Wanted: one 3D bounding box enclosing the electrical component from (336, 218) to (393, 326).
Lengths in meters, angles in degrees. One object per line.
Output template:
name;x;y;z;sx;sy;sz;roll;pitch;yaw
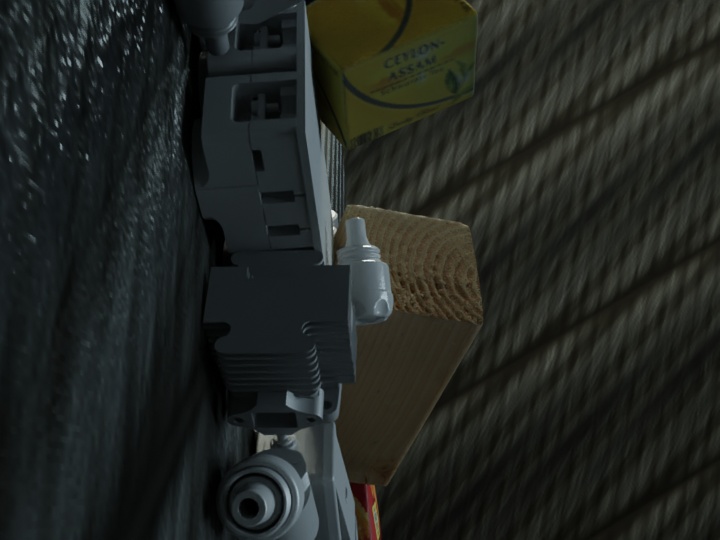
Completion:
electrical component;0.000;0.000;0.628;0.035;0.035;0.061;81;3;-74

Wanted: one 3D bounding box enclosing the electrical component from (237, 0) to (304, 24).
electrical component;-0.054;-0.171;0.551;0.051;0.080;0.080;-84;171;-51

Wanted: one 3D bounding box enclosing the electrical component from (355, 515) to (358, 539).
electrical component;-0.030;0.225;0.766;0.054;0.059;0.095;41;44;-88

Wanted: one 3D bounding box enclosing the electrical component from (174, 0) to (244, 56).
electrical component;-0.074;-0.131;0.529;0.061;0.035;0.035;87;0;-57

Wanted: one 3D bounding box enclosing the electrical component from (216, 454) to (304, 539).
electrical component;-0.052;0.116;0.542;0.062;0.043;0.043;63;23;-84

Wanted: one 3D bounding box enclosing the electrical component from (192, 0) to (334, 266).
electrical component;-0.052;-0.046;0.625;0.186;0.060;0.105;84;2;-51

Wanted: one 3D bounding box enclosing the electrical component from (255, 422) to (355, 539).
electrical component;-0.036;0.143;0.703;0.061;0.061;0.096;-91;177;-61

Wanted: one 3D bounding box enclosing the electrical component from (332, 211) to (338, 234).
electrical component;-0.044;-0.001;0.967;0.138;0.052;0.073;-92;177;-70

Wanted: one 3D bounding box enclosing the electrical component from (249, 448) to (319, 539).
electrical component;-0.049;0.129;0.611;0.081;0.043;0.043;84;3;-54
